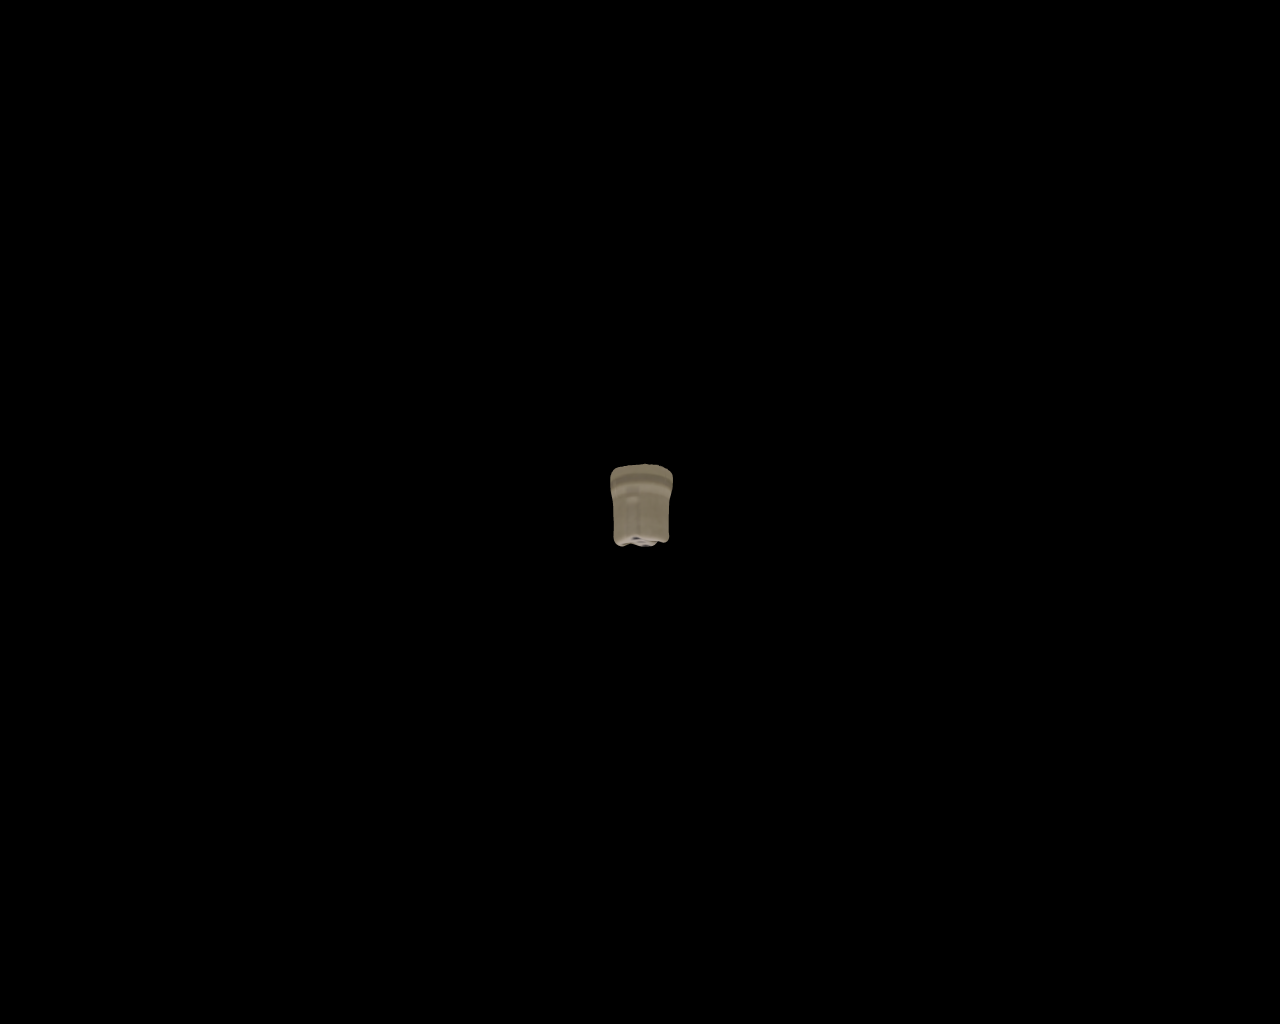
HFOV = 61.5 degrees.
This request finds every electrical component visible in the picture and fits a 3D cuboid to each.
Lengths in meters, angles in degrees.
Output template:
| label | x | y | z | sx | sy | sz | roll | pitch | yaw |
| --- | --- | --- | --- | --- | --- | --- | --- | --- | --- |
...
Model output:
| label | x | y | z | sx | sy | sz | roll | pitch | yaw |
| --- | --- | --- | --- | --- | --- | --- | --- | --- | --- |
| electrical component | 0.001 | -0.003 | 0.650 | 0.040 | 0.046 | 0.040 | 0 | -19 | 0 |
